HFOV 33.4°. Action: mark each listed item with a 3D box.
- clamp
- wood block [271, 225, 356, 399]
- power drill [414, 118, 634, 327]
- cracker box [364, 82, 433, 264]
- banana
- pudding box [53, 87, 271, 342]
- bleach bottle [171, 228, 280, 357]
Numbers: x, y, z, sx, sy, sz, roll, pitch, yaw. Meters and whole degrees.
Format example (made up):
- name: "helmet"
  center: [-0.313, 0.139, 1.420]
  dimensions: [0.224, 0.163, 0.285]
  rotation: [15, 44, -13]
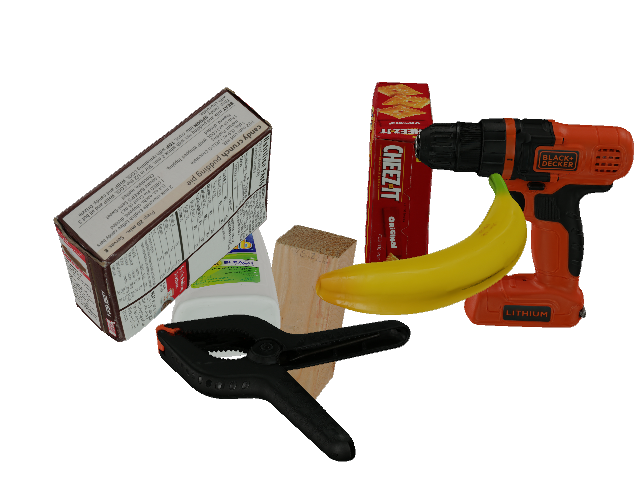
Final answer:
- name: "clamp"
  center: [-0.035, 0.098, 0.888]
  dimensions: [0.210, 0.036, 0.164]
  rotation: [14, 35, 23]
- name: "wood block"
  center: [-0.021, 0.095, 1.433]
  dimensions: [0.090, 0.206, 0.090]
  rotation: [14, 20, 13]
- name: "power drill"
  center: [0.170, -0.016, 0.934]
  dimensions: [0.184, 0.188, 0.057]
  rotation: [3, 27, 3]
- name: "cracker box"
  center: [0.088, -0.072, 1.202]
  dimensions: [0.072, 0.164, 0.213]
  rotation: [2, 24, 4]
- name: "banana"
  center: [0.086, 0.014, 0.740]
  dimensions: [0.197, 0.037, 0.070]
  rotation: [-28, 51, -37]
- name: "pudding box"
  center: [-0.075, -0.011, 0.535]
  dimensions: [0.039, 0.113, 0.090]
  rotation: [39, -26, 17]
- name: "bleach bottle"
  center: [-0.104, 0.021, 1.068]
  dimensions: [0.102, 0.068, 0.251]
  rotation: [-4, 29, -9]
